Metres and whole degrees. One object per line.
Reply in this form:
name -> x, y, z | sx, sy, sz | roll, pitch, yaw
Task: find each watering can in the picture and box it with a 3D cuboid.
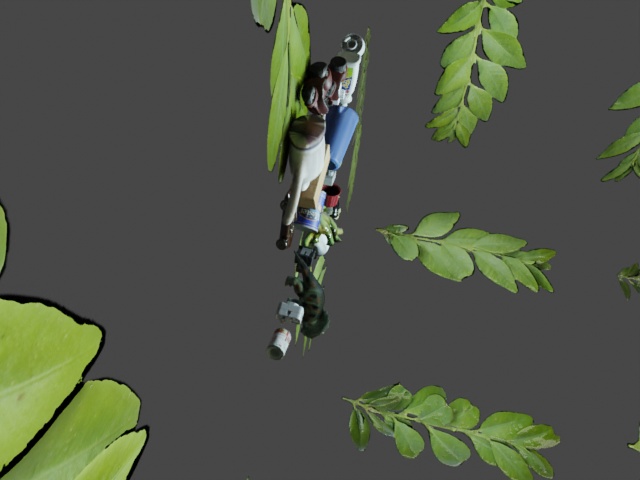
watering can -> -0.049, -0.227, 1.525 | 0.219, 0.104, 0.356 | 92, 12, -49

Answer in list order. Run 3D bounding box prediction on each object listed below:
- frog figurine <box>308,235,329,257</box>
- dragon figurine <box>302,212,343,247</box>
frog figurine -> -0.008, -0.015, 2.173 | 0.138, 0.123, 0.158 | -8, 124, -62
dragon figurine -> 0.006, -0.103, 2.040 | 0.414, 0.122, 0.241 | -29, 113, -69
